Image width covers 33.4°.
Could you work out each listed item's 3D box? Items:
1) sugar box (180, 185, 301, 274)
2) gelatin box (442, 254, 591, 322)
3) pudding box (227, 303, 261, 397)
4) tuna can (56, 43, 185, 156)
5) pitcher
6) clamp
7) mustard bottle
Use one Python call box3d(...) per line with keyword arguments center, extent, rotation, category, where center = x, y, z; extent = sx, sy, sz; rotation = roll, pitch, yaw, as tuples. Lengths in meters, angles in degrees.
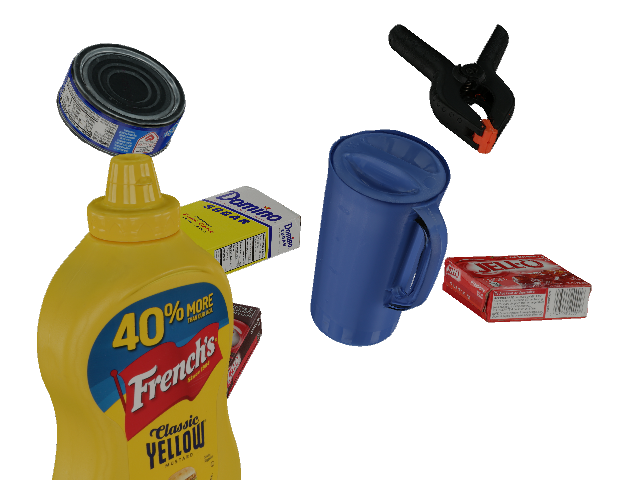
box3d(center=(-0.115, -0.002, 1.085), extent=(0.175, 0.048, 0.093), rotation=(-24, 39, -36), category="sugar box")
box3d(center=(0.148, 0.035, 0.812), extent=(0.089, 0.030, 0.073), rotation=(-1, 18, -20), category="gelatin box")
box3d(center=(-0.114, 0.082, 0.864), extent=(0.113, 0.039, 0.090), rotation=(8, 30, 13), category="pudding box")
box3d(center=(-0.139, -0.099, 0.753), extent=(0.085, 0.086, 0.034), rotation=(0, -40, -36), category="tuna can")
box3d(center=(0.063, 0.010, 1.209), extent=(0.145, 0.243, 0.149), rotation=(14, 40, 4), category="pitcher")
box3d(center=(0.126, -0.151, 1.004), extent=(0.120, 0.171, 0.039), rotation=(0, -45, 0), category="clamp")
box3d(center=(-0.082, 0.055, 0.492), extent=(0.096, 0.192, 0.058), rotation=(-16, 23, -41), category="mustard bottle")
